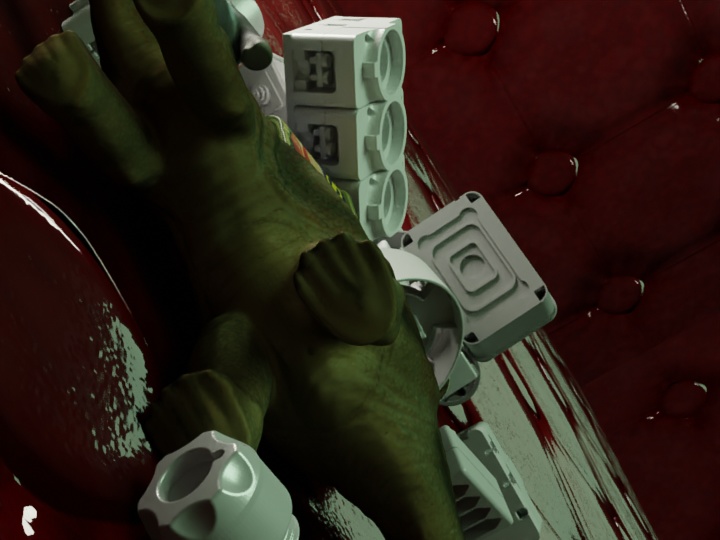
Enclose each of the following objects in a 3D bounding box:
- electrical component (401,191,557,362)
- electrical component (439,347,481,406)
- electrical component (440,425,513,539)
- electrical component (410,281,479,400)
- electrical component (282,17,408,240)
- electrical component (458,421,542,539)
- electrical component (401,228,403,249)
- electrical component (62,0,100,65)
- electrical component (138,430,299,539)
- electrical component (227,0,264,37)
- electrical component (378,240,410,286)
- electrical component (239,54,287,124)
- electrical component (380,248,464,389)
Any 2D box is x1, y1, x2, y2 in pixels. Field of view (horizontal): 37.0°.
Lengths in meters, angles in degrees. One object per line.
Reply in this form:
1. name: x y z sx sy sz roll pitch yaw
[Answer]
1. electrical component: 0.093 0.006 0.844 0.113 0.078 0.057 58 4 26
2. electrical component: 0.077 0.088 0.933 0.055 0.055 0.047 60 6 3
3. electrical component: 0.053 0.129 0.701 0.083 0.047 0.075 50 14 -44
4. electrical component: 0.042 0.058 0.838 0.061 0.061 0.096 56 2 -21
5. electrical component: -0.005 -0.101 0.775 0.089 0.062 0.150 -41 134 -59
6. electrical component: 0.091 0.162 0.787 0.089 0.050 0.056 61 10 7
7. electrical component: 0.020 -0.021 1.004 0.081 0.042 0.063 56 14 -17
8. electrical component: -0.109 -0.117 0.586 0.089 0.056 0.050 54 11 -29
9. electrical component: -0.041 0.087 0.360 0.062 0.043 0.043 55 11 -29
10. electrical component: -0.124 -0.200 0.754 0.052 0.073 0.138 12 -41 37
11. electrical component: 0.000 0.000 0.820 0.075 0.047 0.083 57 10 -16
12. electrical component: -0.067 -0.120 0.815 0.061 0.061 0.096 63 19 12
13. electrical component: 0.012 0.039 0.627 0.099 0.099 0.064 52 6 -38
